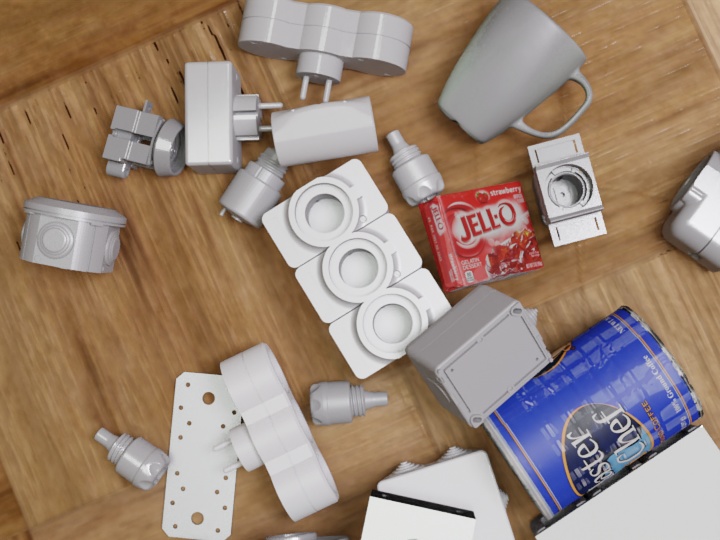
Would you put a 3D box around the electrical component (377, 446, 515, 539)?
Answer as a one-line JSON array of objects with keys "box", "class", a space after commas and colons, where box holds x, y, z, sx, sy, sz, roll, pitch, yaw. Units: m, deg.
[{"box": [0.068, 0.192, 0.839, 0.100, 0.048, 0.099, -18, 85, 2], "class": "electrical component"}]

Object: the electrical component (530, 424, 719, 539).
[{"box": [0.218, 0.194, 0.824, 0.150, 0.061, 0.089, -34, 85, 1], "class": "electrical component"}]

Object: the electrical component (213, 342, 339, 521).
[{"box": [-0.079, 0.134, 0.847, 0.074, 0.052, 0.138, -26, 88, 1], "class": "electrical component"}]

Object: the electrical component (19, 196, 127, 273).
[{"box": [-0.230, -0.028, 0.856, 0.080, 0.080, 0.051, 11, 92, 4], "class": "electrical component"}]

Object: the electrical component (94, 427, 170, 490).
[{"box": [-0.186, 0.148, 0.863, 0.061, 0.035, 0.035, 33, 88, 7], "class": "electrical component"}]

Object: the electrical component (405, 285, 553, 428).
[{"box": [0.090, 0.057, 0.796, 0.096, 0.061, 0.061, -39, 117, -11], "class": "electrical component"}]

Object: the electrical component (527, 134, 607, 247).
[{"box": [0.160, -0.061, 0.843, 0.042, 0.064, 0.081, -14, 86, 1], "class": "electrical component"}]

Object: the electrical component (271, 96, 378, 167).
[{"box": [-0.026, -0.109, 0.850, 0.077, 0.079, 0.043, -9, 97, 3], "class": "electrical component"}]

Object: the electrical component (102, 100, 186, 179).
[{"box": [-0.171, -0.103, 0.875, 0.055, 0.048, 0.066, 14, 87, 11], "class": "electrical component"}]

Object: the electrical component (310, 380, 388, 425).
[{"box": [-0.008, 0.105, 0.856, 0.061, 0.035, 0.035, -5, 86, 1], "class": "electrical component"}]

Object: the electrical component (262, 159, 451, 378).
[{"box": [0.000, 0.000, 0.849, 0.089, 0.061, 0.150, -32, 85, 1], "class": "electrical component"}]

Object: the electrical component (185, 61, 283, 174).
[{"box": [-0.100, -0.123, 0.870, 0.076, 0.047, 0.083, -1, 86, 3], "class": "electrical component"}]

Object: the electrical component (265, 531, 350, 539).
[{"box": [-0.050, 0.234, 0.821, 0.099, 0.099, 0.064, -7, 80, 3], "class": "electrical component"}]

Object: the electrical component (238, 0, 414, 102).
[{"box": [-0.031, -0.171, 0.867, 0.138, 0.052, 0.073, 10, 87, 4], "class": "electrical component"}]

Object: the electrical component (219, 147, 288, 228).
[{"box": [-0.081, -0.070, 0.869, 0.040, 0.040, 0.078, 33, 88, 5], "class": "electrical component"}]

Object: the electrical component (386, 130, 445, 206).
[{"box": [0.041, -0.084, 0.867, 0.035, 0.035, 0.061, -29, 83, 1], "class": "electrical component"}]

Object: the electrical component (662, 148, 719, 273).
[{"box": [0.284, -0.054, 0.841, 0.059, 0.053, 0.095, 36, 89, 5], "class": "electrical component"}]
